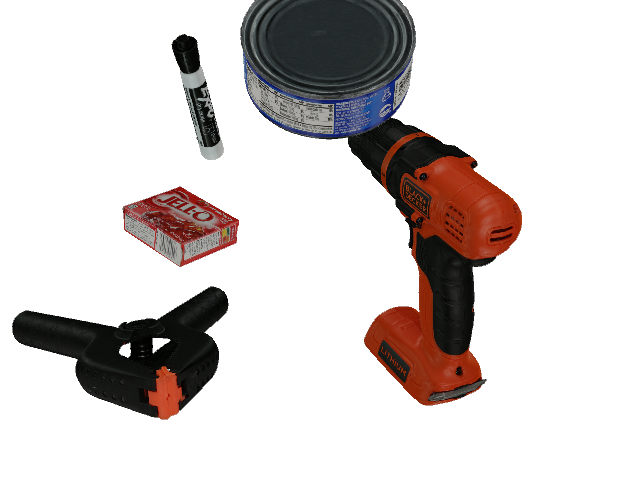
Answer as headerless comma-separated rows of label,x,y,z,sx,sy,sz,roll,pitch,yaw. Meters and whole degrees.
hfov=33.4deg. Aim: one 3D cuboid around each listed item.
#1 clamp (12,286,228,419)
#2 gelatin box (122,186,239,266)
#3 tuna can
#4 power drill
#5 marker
clamp,-0.117,0.072,0.747,0.164,0.036,0.210,-10,15,-24
gelatin box,-0.135,-0.016,1.028,0.089,0.030,0.073,30,37,34
tuna can,0.004,-0.092,0.532,0.086,0.086,0.034,0,-35,0
power drill,0.071,0.012,0.790,0.057,0.188,0.185,-14,34,-22
marker,-0.094,-0.109,0.819,0.020,0.020,0.121,0,-38,8
